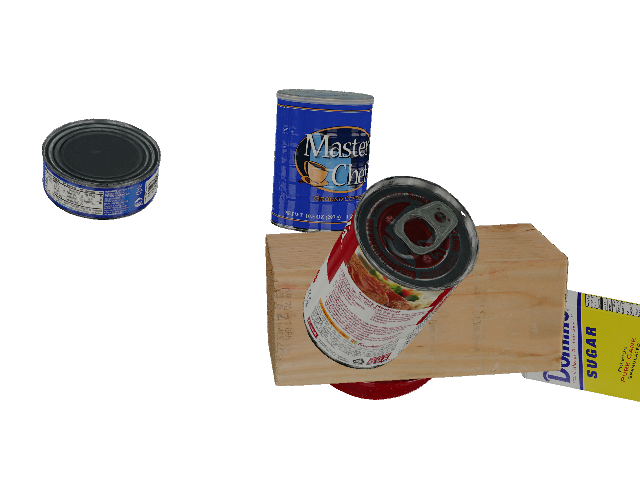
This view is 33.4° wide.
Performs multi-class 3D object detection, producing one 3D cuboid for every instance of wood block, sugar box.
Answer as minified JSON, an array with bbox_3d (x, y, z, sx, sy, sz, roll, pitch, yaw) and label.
[{"bbox_3d":[0.065,0.045,0.784,0.206,0.090,0.091,-2,17,-6],"label":"wood block"},{"bbox_3d":[0.295,0.108,1.065,0.176,0.093,0.048,9,22,8],"label":"sugar box"}]

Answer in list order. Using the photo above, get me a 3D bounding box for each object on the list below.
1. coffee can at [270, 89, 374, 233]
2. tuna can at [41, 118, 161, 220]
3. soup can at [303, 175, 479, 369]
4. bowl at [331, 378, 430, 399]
[{"bbox_3d":[0.001,-0.086,1.134,0.103,0.140,0.103,3,12,-1],"label":"coffee can"},{"bbox_3d":[-0.162,-0.053,0.790,0.086,0.034,0.086,7,38,-6],"label":"tuna can"},{"bbox_3d":[0.036,0.021,0.584,0.068,0.068,0.102,0,-30,-19],"label":"soup can"},{"bbox_3d":[0.049,0.100,1.010,0.162,0.055,0.162,3,35,-2],"label":"bowl"}]
